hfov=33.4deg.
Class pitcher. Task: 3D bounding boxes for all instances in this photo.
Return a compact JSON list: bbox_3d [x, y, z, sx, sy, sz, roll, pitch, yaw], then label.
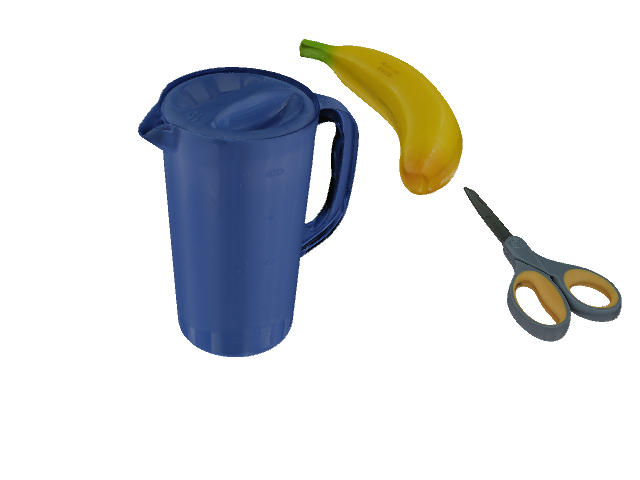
[{"bbox_3d":[-0.063,-0.021,0.941,0.149,0.243,0.144,17,37,19],"label":"pitcher"}]

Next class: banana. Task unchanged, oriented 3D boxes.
[{"bbox_3d":[0.048,-0.078,0.665,0.069,0.037,0.198,-9,33,-18],"label":"banana"}]

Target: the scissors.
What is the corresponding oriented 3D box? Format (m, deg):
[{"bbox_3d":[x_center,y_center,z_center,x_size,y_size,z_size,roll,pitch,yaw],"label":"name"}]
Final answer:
[{"bbox_3d":[0.180,0.011,0.869,0.096,0.016,0.202,0,36,-3],"label":"scissors"}]
